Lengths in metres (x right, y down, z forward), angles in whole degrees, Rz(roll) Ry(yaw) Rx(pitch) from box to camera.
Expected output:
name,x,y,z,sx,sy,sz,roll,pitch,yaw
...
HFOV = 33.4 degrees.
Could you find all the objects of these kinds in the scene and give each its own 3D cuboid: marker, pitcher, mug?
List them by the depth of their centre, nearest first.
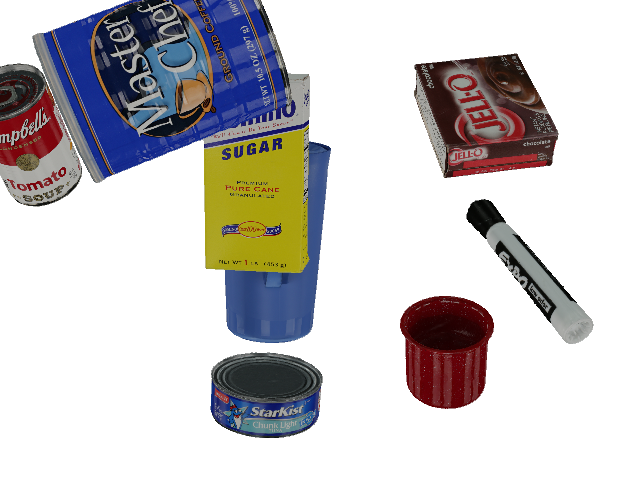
name,x,y,z,sx,sy,sz,roll,pitch,yaw
marker,0.119,0.014,0.625,0.020,0.020,0.121,0,36,-27
mug,0.135,0.110,1.091,0.093,0.081,0.117,19,40,30
pitcher,-0.058,-0.001,1.300,0.145,0.243,0.148,12,16,37

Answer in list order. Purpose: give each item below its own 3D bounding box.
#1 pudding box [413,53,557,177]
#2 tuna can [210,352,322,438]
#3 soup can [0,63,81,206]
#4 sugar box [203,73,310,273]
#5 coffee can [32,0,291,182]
name,x,y,z,sx,sy,sz,roll,pitch,yaw
pudding box,0.130,-0.103,0.865,0.090,0.039,0.113,-7,43,-7
tuna can,-0.042,0.119,0.822,0.086,0.034,0.086,4,17,-1
soup can,-0.246,-0.086,0.891,0.068,0.068,0.102,0,-42,11
sugar box,-0.057,-0.061,0.962,0.093,0.176,0.048,2,17,7
coffee can,-0.103,-0.111,0.702,0.140,0.103,0.103,-23,3,-7
